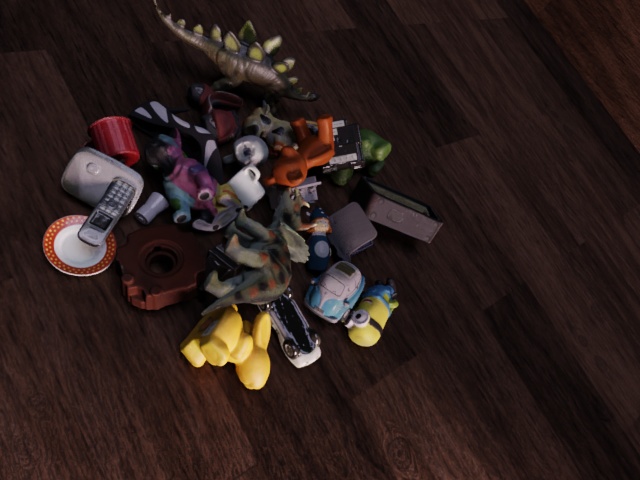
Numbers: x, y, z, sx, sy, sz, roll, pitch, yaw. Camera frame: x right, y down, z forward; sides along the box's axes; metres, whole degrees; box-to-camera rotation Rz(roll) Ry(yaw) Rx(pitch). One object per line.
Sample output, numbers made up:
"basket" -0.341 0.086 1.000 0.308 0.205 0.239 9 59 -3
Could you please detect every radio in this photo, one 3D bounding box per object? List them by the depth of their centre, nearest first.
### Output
"radio" 0.203 -0.079 1.412 0.229 0.073 0.131 19 22 -20

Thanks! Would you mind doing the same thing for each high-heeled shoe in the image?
"high-heeled shoe" -0.322 -0.212 1.209 0.145 0.086 0.249 -20 73 -31

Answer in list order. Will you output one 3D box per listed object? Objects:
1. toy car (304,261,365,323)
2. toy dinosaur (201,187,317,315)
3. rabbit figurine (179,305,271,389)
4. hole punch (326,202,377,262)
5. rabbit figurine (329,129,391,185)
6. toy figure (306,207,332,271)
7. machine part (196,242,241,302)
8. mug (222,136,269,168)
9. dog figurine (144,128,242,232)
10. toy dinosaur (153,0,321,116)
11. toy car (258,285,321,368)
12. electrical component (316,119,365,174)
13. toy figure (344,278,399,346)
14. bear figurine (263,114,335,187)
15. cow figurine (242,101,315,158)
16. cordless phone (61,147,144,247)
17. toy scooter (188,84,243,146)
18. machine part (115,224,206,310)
"toy car" 0.046 0.102 1.212 0.109 0.102 0.162 35 48 17
"toy dinosaur" -0.115 0.051 1.102 0.192 0.131 0.405 27 40 -13
"rabbit figurine" -0.162 0.211 1.050 0.173 0.122 0.162 49 39 -15
"hole punch" 0.068 -0.017 1.332 0.116 0.092 0.142 -30 80 -5
"rabbit figurine" 0.083 -0.226 1.438 0.159 0.121 0.170 46 65 5
"toy figure" -0.002 -0.004 1.265 0.064 0.058 0.154 13 77 -51
"machine part" -0.224 0.069 1.126 0.084 0.039 0.139 46 48 -7
"mug" -0.179 -0.205 1.260 0.110 0.107 0.080 -14 96 0
"dog figurine" -0.283 -0.137 1.159 0.191 0.108 0.219 19 34 -57
"toy dinosaur" -0.197 -0.445 1.341 0.471 0.198 0.105 14 54 -26
"toy car" -0.069 0.173 1.147 0.073 0.056 0.202 -24 75 -32
"electrical component" 0.051 -0.242 1.374 0.115 0.058 0.134 -8 76 1
"toy figure" 0.127 0.166 1.253 0.089 0.082 0.180 43 48 0
"bear figurine" -0.052 -0.204 1.252 0.196 0.120 0.131 -36 120 -46
"cow figurine" -0.103 -0.275 1.371 0.195 0.085 0.127 9 65 -24
"cordless phone" -0.443 -0.077 1.040 0.146 0.088 0.184 29 50 -14
"toy scooter" -0.239 -0.309 1.316 0.135 0.075 0.184 -6 62 -33
"machine part" -0.309 0.048 1.046 0.179 0.056 0.179 8 52 -10
